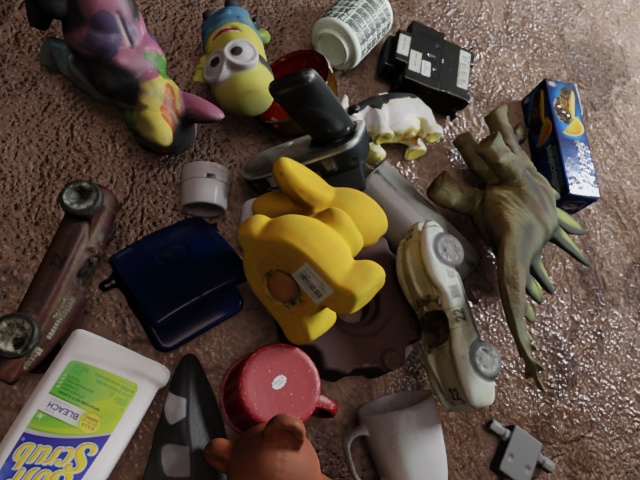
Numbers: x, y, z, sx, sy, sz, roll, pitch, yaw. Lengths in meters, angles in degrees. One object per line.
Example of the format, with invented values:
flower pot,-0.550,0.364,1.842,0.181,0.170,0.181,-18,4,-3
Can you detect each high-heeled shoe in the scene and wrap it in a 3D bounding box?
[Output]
high-heeled shoe,-0.161,0.234,0.485,0.145,0.086,0.249,-17,53,7

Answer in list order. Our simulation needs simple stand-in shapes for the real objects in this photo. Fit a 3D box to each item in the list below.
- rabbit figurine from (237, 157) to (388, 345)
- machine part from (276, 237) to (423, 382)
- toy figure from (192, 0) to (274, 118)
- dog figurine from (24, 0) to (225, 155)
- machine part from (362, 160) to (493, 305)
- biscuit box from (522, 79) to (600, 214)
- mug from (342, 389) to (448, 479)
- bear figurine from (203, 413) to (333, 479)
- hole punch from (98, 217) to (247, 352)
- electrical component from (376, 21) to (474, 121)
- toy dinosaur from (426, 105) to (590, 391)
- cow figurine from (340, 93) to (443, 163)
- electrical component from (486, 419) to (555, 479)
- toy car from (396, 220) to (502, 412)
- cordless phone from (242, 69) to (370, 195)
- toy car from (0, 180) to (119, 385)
rabbit figurine,-0.001,-0.002,0.550,0.162,0.121,0.173,43,46,9
machine part,0.034,0.072,0.609,0.179,0.056,0.179,7,66,-16
toy figure,-0.100,-0.224,0.654,0.089,0.082,0.180,29,30,-37
dog figurine,-0.202,-0.193,0.574,0.219,0.191,0.108,40,54,18
machine part,0.112,-0.013,0.659,0.243,0.079,0.079,44,62,2
biscuit box,0.358,-0.140,0.805,0.059,0.063,0.202,5,67,-16
mug,0.082,0.221,0.551,0.109,0.081,0.107,-14,84,-28
bear figurine,-0.009,0.242,0.456,0.195,0.120,0.132,48,27,-33
hole punch,-0.143,0.036,0.547,0.142,0.092,0.116,-31,77,-23
electrical component,0.152,-0.248,0.781,0.134,0.058,0.115,19,62,-10
toy dinosaur,0.237,-0.033,0.652,0.198,0.105,0.471,44,41,-7
cow figurine,0.070,-0.156,0.708,0.167,0.068,0.098,-6,65,-25
electrical component,0.226,0.252,0.620,0.094,0.021,0.063,37,62,-2
toy car,0.128,0.077,0.563,0.056,0.073,0.201,-9,73,-24
cordless phone,-0.031,-0.107,0.570,0.147,0.184,0.089,-14,71,17
toy car,-0.242,0.037,0.508,0.053,0.089,0.202,17,63,-8
